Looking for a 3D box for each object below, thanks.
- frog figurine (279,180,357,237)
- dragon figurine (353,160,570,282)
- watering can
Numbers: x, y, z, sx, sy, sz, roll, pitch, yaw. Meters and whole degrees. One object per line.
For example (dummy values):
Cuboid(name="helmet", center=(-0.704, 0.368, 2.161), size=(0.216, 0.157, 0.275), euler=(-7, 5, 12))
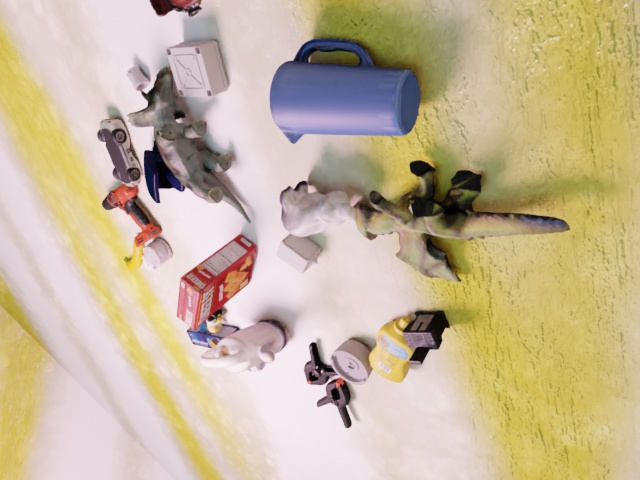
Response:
Cuboid(name="frog figurine", center=(0.003, -0.053, 1.057), size=(0.160, 0.137, 0.122), euler=(22, 95, 23))
Cuboid(name="dragon figurine", center=(0.226, -0.010, 0.955), size=(0.413, 0.124, 0.237), euler=(22, 149, 29))
Cuboid(name="watering can", center=(-0.172, 0.290, 1.380), size=(0.345, 0.226, 0.104), euler=(-14, 93, 44))
